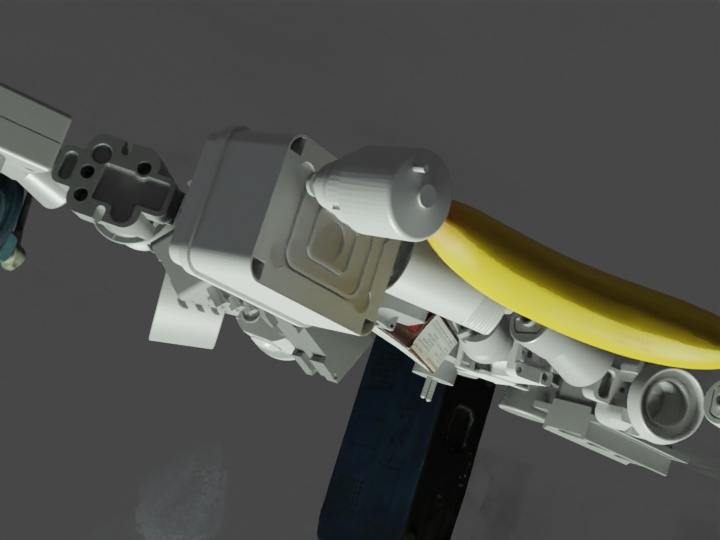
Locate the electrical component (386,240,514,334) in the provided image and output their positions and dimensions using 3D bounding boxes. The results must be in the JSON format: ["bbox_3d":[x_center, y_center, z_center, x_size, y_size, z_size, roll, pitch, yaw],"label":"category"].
[{"bbox_3d":[0.055,0.007,0.618,0.081,0.043,0.043,23,171,-21],"label":"electrical component"}]

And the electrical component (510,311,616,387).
[{"bbox_3d":[0.128,0.043,0.690,0.065,0.044,0.044,32,166,-34],"label":"electrical component"}]

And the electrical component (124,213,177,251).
[{"bbox_3d":[-0.166,-0.039,0.832,0.048,0.048,0.062,21,177,-9],"label":"electrical component"}]

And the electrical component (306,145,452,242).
[{"bbox_3d":[0.005,-0.036,0.481,0.078,0.040,0.040,11,167,47],"label":"electrical component"}]

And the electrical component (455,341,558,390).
[{"bbox_3d":[0.116,0.066,0.832,0.081,0.042,0.064,20,168,-37],"label":"electrical component"}]

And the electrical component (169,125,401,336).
[{"bbox_3d":[-0.035,-0.018,0.555,0.057,0.078,0.113,10,167,36],"label":"electrical component"}]

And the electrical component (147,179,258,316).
[{"bbox_3d":[-0.086,-0.008,0.696,0.078,0.063,0.121,60,-177,8],"label":"electrical component"}]

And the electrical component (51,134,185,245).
[{"bbox_3d":[-0.151,-0.049,0.692,0.078,0.058,0.057,19,168,7],"label":"electrical component"}]

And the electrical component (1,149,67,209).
[{"bbox_3d":[-0.233,-0.077,0.759,0.044,0.044,0.065,13,164,40],"label":"electrical component"}]

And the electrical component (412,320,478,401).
[{"bbox_3d":[0.066,0.074,0.902,0.052,0.073,0.138,17,171,21],"label":"electrical component"}]

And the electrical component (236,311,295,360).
[{"bbox_3d":[-0.067,0.036,0.950,0.080,0.080,0.051,16,166,24],"label":"electrical component"}]

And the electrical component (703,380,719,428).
[{"bbox_3d":[0.266,0.100,0.734,0.065,0.044,0.044,31,167,-30],"label":"electrical component"}]

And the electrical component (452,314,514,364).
[{"bbox_3d":[0.089,0.043,0.782,0.040,0.040,0.046,16,165,24],"label":"electrical component"}]

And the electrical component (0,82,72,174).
[{"bbox_3d":[-0.231,-0.075,0.649,0.083,0.075,0.047,25,170,-30],"label":"electrical component"}]

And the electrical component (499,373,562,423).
[{"bbox_3d":[0.150,0.100,0.937,0.045,0.055,0.045,19,171,3],"label":"electrical component"}]

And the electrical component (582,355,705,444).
[{"bbox_3d":[0.206,0.092,0.761,0.078,0.058,0.057,22,174,-14],"label":"electrical component"}]

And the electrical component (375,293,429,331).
[{"bbox_3d":[0.000,0.000,0.658,0.089,0.055,0.050,21,171,-9],"label":"electrical component"}]

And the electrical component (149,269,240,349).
[{"bbox_3d":[-0.116,0.008,0.811,0.060,0.108,0.108,15,172,-9],"label":"electrical component"}]

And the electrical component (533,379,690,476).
[{"bbox_3d":[0.218,0.125,0.912,0.121,0.063,0.079,27,169,-37],"label":"electrical component"}]
